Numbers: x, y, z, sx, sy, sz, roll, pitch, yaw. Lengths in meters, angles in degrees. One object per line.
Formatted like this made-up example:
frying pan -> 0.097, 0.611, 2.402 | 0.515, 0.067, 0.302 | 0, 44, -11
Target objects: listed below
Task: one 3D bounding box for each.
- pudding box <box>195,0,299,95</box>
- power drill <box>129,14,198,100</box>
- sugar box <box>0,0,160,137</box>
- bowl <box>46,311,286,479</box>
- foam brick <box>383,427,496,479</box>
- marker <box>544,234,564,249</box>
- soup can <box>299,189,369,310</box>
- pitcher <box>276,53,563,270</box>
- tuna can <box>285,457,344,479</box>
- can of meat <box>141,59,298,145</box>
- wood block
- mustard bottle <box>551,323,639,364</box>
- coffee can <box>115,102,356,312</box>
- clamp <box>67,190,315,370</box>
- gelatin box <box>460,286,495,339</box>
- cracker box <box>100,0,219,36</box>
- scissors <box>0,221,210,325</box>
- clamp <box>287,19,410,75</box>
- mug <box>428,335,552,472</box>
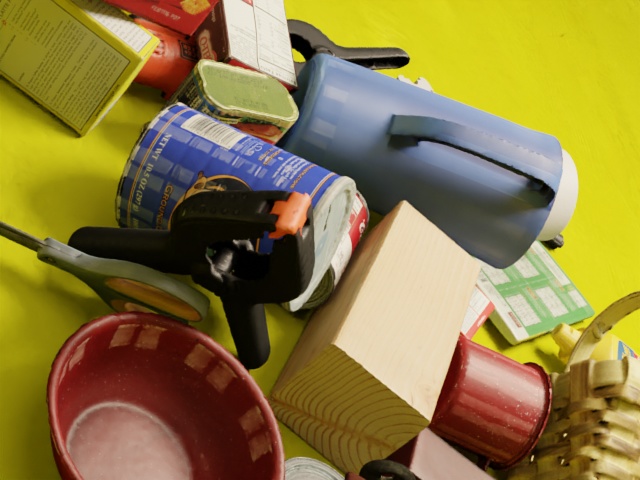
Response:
pudding box -> -0.066, -0.181, 0.912 | 0.089, 0.039, 0.113 | 19, 56, -49
power drill -> -0.116, -0.205, 0.945 | 0.184, 0.057, 0.188 | 12, 57, -48
sugar box -> -0.217, -0.166, 0.793 | 0.176, 0.093, 0.048 | 40, 33, -9
bowl -> -0.102, 0.125, 0.646 | 0.162, 0.055, 0.162 | 27, 38, -24
foam brick -> 0.082, 0.184, 0.779 | 0.078, 0.053, 0.051 | 37, 35, -9
marker -> 0.221, -0.027, 1.171 | 0.121, 0.020, 0.020 | 34, 36, -16
soup can -> -0.006, 0.001, 0.863 | 0.068, 0.069, 0.102 | 40, 35, -7
pitcher -> 0.088, -0.077, 0.953 | 0.242, 0.149, 0.145 | 21, 35, -14
tuna can -> -0.010, 0.186, 0.697 | 0.086, 0.034, 0.086 | 27, 38, -24
can of meat -> -0.080, -0.095, 0.871 | 0.101, 0.084, 0.057 | 6, 50, -43
wood block -> 0.047, 0.070, 0.827 | 0.091, 0.090, 0.205 | 40, 35, -7
mustard bottle -> 0.301, 0.147, 1.040 | 0.191, 0.058, 0.096 | 39, 35, -8
coffee can -> -0.059, -0.024, 0.761 | 0.140, 0.103, 0.102 | 25, 32, 12
clamp -> -0.057, 0.022, 0.687 | 0.164, 0.210, 0.036 | 37, 57, -21
gelatin box -> 0.109, 0.051, 0.964 | 0.089, 0.030, 0.073 | 46, 35, 2
cracker box -> -0.184, -0.259, 0.803 | 0.163, 0.072, 0.214 | 11, 36, -54
scissors -> -0.165, 0.020, 0.709 | 0.202, 0.096, 0.016 | 19, 64, 10
clamp -> 0.002, -0.160, 1.043 | 0.171, 0.039, 0.120 | 15, 56, -9
mug -> 0.119, 0.137, 0.848 | 0.081, 0.093, 0.117 | 26, 75, -18
